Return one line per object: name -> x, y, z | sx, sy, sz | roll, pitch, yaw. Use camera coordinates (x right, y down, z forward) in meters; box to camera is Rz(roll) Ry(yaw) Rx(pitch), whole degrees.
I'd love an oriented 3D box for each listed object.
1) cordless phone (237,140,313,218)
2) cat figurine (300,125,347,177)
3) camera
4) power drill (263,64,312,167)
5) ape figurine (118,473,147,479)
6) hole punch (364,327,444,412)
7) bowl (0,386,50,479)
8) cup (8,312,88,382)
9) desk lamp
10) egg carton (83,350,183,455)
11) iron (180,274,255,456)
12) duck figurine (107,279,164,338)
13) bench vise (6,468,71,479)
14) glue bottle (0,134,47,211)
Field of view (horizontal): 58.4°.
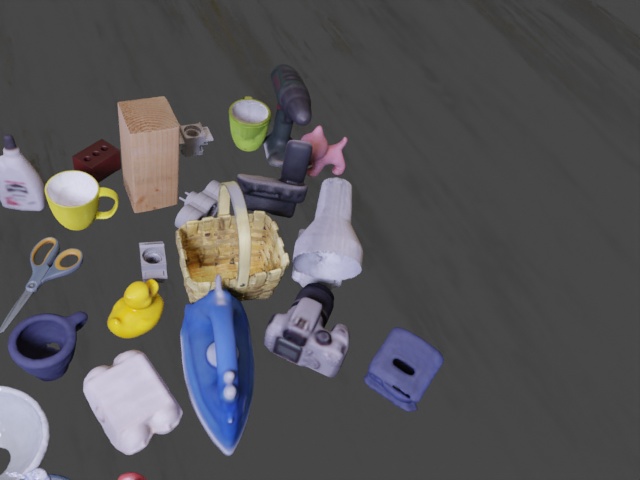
cordless phone -> -0.090, -0.142, 1.158 | 0.148, 0.185, 0.094 | 6, 50, -11
cat figurine -> 0.004, -0.203, 1.280 | 0.128, 0.118, 0.067 | -11, 55, -23
camera -> -0.008, 0.143, 0.999 | 0.143, 0.101, 0.137 | 24, 49, 5
power drill -> -0.070, -0.265, 1.251 | 0.076, 0.208, 0.229 | -3, 52, -17
ape figurine -> -0.250, 0.349, 0.766 | 0.076, 0.092, 0.078 | 14, 49, -3
hole punch -> 0.144, 0.222, 0.981 | 0.108, 0.091, 0.101 | 31, 50, 12
bowl -> -0.452, 0.288, 0.773 | 0.167, 0.075, 0.167 | 8, 49, -9
cup -> -0.405, 0.165, 0.875 | 0.091, 0.095, 0.118 | 37, 51, 16
desk lamp -> 0.010, 0.004, 1.045 | 0.118, 0.213, 0.203 | 10, 49, -7
egg carton -> -0.283, 0.241, 0.861 | 0.107, 0.069, 0.150 | -28, 63, -32
iron -> -0.151, 0.187, 0.896 | 0.119, 0.141, 0.258 | -3, 52, -18
duck figurine -> -0.308, 0.108, 0.956 | 0.077, 0.086, 0.105 | 34, 51, 14
bench vise -> -0.347, 0.353, 0.651 | 0.121, 0.220, 0.207 | 24, 49, 5
glue bottle -> -0.543, -0.122, 1.025 | 0.078, 0.173, 0.037 | 2, 50, -13
